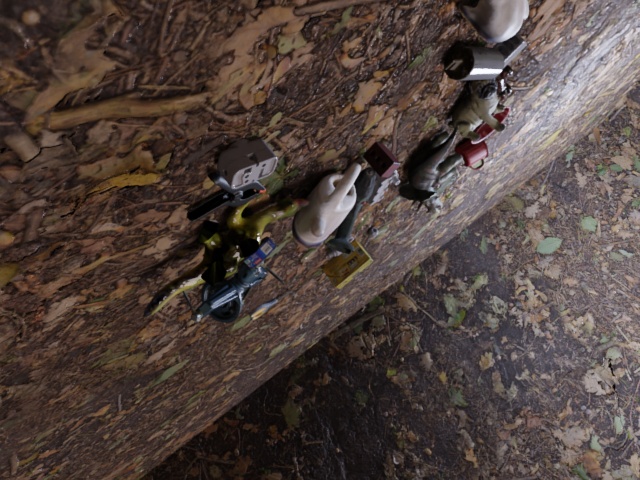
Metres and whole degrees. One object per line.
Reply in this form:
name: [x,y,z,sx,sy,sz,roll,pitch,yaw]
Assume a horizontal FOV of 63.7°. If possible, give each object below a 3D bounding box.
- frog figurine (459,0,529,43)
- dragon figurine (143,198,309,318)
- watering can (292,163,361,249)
frog figurine: [0.368,-0.470,1.005,0.137,0.125,0.157,12,142,-43]
dragon figurine: [-0.198,0.028,1.156,0.410,0.123,0.241,-39,171,1]
watering can: [0.004,-0.061,1.219,0.220,0.104,0.355,-51,-176,39]
